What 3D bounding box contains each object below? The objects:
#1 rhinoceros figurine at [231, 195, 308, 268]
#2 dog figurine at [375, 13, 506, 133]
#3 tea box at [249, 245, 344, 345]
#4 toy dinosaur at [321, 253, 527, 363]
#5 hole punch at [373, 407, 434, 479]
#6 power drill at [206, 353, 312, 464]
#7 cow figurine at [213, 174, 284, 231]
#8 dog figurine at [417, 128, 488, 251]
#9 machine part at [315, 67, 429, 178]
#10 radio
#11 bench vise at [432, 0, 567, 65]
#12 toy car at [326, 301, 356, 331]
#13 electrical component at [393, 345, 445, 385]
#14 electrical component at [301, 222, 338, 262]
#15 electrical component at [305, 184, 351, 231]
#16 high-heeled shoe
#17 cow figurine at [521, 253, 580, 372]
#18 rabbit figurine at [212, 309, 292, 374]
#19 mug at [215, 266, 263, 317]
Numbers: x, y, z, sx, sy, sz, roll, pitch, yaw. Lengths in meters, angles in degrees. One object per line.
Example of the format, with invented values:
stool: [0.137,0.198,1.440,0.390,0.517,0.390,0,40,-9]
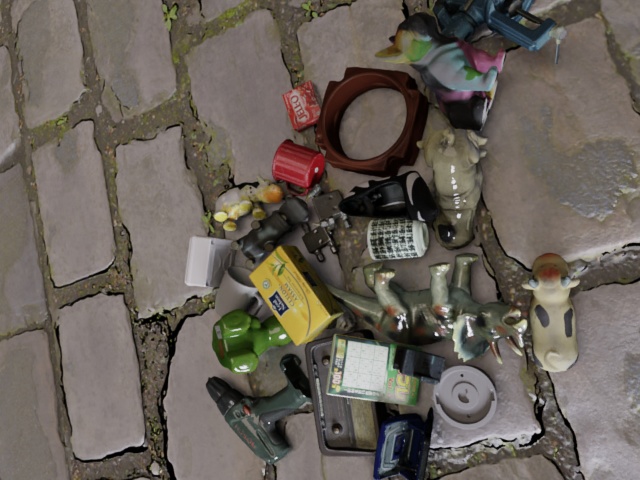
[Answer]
rhinoceros figurine: [-0.101,-0.018,1.130,0.190,0.112,0.073,-39,87,29]
dog figurine: [0.210,-0.300,0.966,0.219,0.191,0.108,23,53,17]
tea box: [-0.046,0.103,1.027,0.098,0.068,0.170,-45,71,19]
toy dinosaur: [0.181,0.132,0.984,0.405,0.131,0.192,-8,93,33]
hole punch: [0.154,0.375,0.967,0.092,0.115,0.142,7,90,18]
power drill: [-0.117,0.328,1.116,0.207,0.086,0.232,-43,72,11]
cow figurine: [-0.153,-0.094,1.177,0.167,0.068,0.098,-22,49,20]
dog figurine: [0.235,-0.086,0.950,0.121,0.172,0.190,-3,77,35]
machine part: [0.101,-0.232,1.067,0.201,0.087,0.201,14,90,25]
radio: [0.052,0.296,1.044,0.131,0.073,0.229,-12,79,21]
bench vise: [0.321,-0.396,0.958,0.223,0.128,0.241,-43,56,3]
toy car: [-0.013,0.120,1.090,0.202,0.073,0.056,32,99,24]
electrical component: [0.176,0.219,0.941,0.075,0.119,0.047,14,82,-1]
electrical component: [-0.002,-0.003,1.126,0.063,0.021,0.094,-33,72,18]
electrical component: [0.014,-0.066,1.099,0.078,0.045,0.102,-15,75,3]
high-heeled shoe: [0.117,-0.065,0.983,0.145,0.249,0.086,-23,107,0]
cow figurine: [0.381,0.118,0.885,0.086,0.127,0.194,-3,86,21]
rabbit figurine: [-0.127,0.206,1.104,0.159,0.170,0.121,-43,61,59]
mug: [-0.175,0.128,1.166,0.110,0.081,0.107,36,112,17]
